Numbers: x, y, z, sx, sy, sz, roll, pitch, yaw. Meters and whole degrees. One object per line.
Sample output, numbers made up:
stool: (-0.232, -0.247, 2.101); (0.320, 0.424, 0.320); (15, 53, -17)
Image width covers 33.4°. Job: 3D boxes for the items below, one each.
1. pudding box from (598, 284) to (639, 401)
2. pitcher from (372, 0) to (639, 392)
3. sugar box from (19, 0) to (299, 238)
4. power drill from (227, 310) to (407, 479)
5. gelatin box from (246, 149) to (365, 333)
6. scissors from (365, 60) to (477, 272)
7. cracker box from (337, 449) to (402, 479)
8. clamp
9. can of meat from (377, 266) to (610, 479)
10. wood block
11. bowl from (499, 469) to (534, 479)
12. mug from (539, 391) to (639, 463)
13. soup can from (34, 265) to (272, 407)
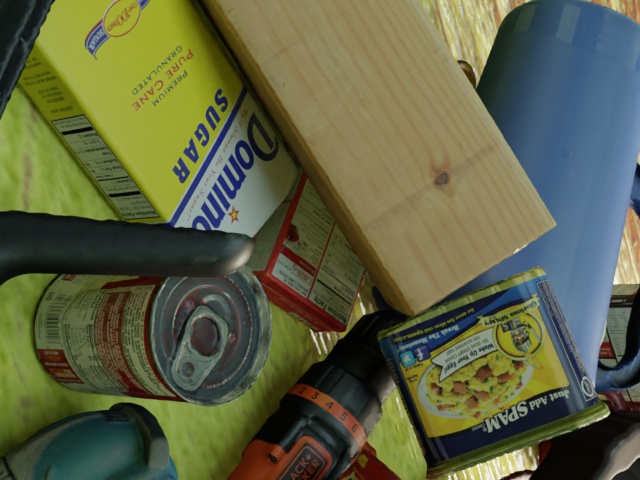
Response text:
pudding box: (0.248, 0.090, 0.833); (0.039, 0.090, 0.113); (-36, 111, -40)
pitcher: (0.149, -0.024, 0.694); (0.149, 0.145, 0.243); (36, 68, -49)
sugar box: (-0.087, -0.070, 0.548); (0.176, 0.048, 0.093); (54, 54, -26)
power drill: (0.041, 0.158, 0.609); (0.187, 0.057, 0.184); (44, 68, -8)
gelatin box: (-0.004, 0.001, 0.635); (0.073, 0.030, 0.089); (37, 62, -38)
scissors: (0.076, -0.031, 0.726); (0.096, 0.016, 0.201); (40, 61, -36)
cracker box: (0.013, 0.238, 0.524); (0.164, 0.072, 0.213); (44, 85, -13)
clamp: (-0.142, -0.005, 0.433); (0.209, 0.036, 0.164); (-39, 83, -15)
can of meat: (0.090, 0.070, 0.571); (0.057, 0.102, 0.084); (11, 56, -76)
wood block: (0.024, -0.072, 0.567); (0.091, 0.090, 0.206); (-32, 94, -3)
bowl: (0.116, 0.234, 0.717); (0.161, 0.055, 0.162); (4, 84, -44)
mug: (0.215, 0.152, 0.802); (0.093, 0.082, 0.117); (-45, 117, -37)
soup can: (-0.082, 0.042, 0.505); (0.068, 0.102, 0.068); (4, 84, -44)
